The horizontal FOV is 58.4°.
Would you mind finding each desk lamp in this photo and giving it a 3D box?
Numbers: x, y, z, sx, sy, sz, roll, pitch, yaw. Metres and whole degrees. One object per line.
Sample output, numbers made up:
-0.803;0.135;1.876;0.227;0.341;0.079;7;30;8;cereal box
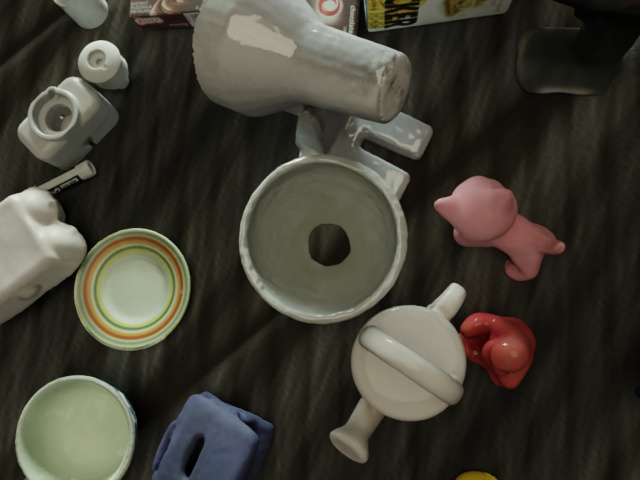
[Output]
0.006;-0.138;0.536;0.203;0.213;0.118;25;86;8;desk lamp

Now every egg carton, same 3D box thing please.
-0.332;0.020;0.621;0.150;0.069;0.107;-38;81;0;egg carton

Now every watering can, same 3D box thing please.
0.075;0.115;0.507;0.101;0.194;0.173;14;84;7;watering can

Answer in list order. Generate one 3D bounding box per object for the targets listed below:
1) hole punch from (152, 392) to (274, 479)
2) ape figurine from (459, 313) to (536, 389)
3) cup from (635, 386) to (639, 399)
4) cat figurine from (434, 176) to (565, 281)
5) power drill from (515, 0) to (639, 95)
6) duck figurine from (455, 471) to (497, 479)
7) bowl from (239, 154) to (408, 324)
-0.112;0.217;0.564;0.101;0.091;0.109;23;86;8;hole punch
0.175;0.106;0.551;0.076;0.092;0.078;-14;81;4;ape figurine
0.340;0.126;0.531;0.117;0.095;0.092;-17;81;3;cup
0.175;-0.017;0.553;0.127;0.118;0.067;30;87;9;cat figurine
0.250;-0.207;0.524;0.229;0.208;0.076;2;83;6;power drill
0.151;0.279;0.534;0.077;0.086;0.105;6;83;7;duck figurine
0.005;0.002;0.589;0.167;0.075;0.167;-1;83;5;bowl
